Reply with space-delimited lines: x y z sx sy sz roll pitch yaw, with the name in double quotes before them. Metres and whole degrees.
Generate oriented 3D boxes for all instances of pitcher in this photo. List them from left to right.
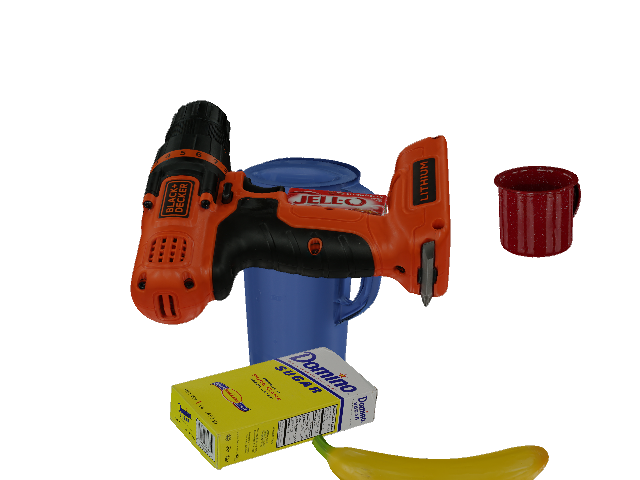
"pitcher" -0.016 0.037 1.166 0.145 0.243 0.149 -3 18 -11

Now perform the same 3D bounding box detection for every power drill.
"power drill" -0.015 -0.025 0.655 0.187 0.057 0.184 -2 45 5

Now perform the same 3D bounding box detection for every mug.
"mug" 0.254 -0.036 1.218 0.117 0.081 0.093 -21 27 -34

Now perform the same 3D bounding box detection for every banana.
"banana" 0.093 0.184 0.859 0.197 0.037 0.069 6 38 -5

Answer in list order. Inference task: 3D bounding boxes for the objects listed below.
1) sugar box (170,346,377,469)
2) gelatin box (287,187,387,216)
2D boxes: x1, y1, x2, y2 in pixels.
"sugar box" -0.043 0.154 1.011 0.175 0.048 0.093 -14 31 -32
"gelatin box" 0.009 -0.018 0.913 0.089 0.030 0.073 6 24 8
